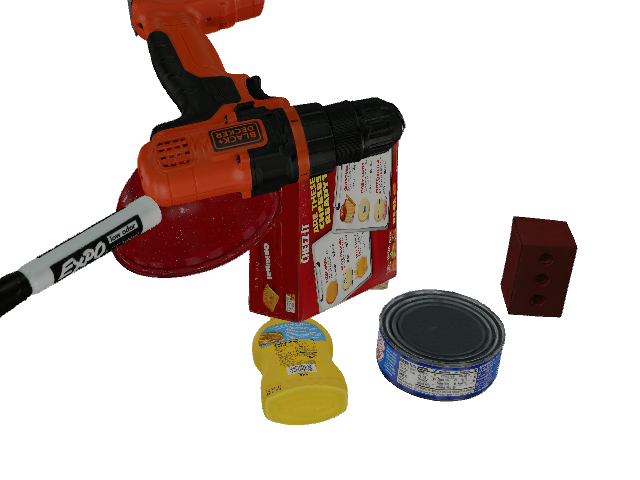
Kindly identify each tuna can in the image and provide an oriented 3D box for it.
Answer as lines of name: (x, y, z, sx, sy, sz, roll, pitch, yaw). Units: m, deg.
tuna can: (0.081, 0.071, 0.729, 0.086, 0.034, 0.086, 3, 32, -2)

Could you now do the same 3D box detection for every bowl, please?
bowl: (-0.119, -0.039, 0.948, 0.162, 0.055, 0.162, -11, 38, 8)

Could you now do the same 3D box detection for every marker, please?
marker: (-0.139, 0.008, 0.594, 0.020, 0.020, 0.120, 0, 27, 47)

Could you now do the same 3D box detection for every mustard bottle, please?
mustard bottle: (-0.031, 0.137, 1.259, 0.096, 0.058, 0.192, -7, 31, -7)

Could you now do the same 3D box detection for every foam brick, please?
foam brick: (0.202, 0.025, 0.996, 0.053, 0.078, 0.051, 4, 29, -1)

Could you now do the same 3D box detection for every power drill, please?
power drill: (-0.051, -0.118, 0.754, 0.184, 0.188, 0.057, -13, -31, -12)

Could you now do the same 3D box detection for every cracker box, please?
cracker box: (0.006, -0.022, 1.126, 0.072, 0.164, 0.213, 8, 15, 30)

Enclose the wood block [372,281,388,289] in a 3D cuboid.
wood block: (0.038, -0.020, 1.453, 0.090, 0.090, 0.206, -1, 26, -5)
